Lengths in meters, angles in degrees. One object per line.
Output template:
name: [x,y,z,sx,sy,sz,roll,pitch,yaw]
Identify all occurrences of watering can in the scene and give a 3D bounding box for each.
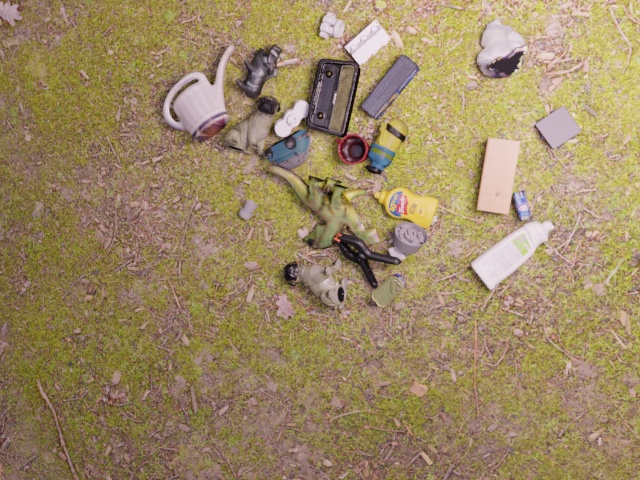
watering can: [-0.376,-0.472,1.722,0.345,0.104,0.225,-34,85,16]

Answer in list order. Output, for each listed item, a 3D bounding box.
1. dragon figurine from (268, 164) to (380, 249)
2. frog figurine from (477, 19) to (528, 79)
dragon figurine: [0.005,-0.083,1.640,0.411,0.123,0.239,17,107,15]
frog figurine: [0.510,-0.545,1.474,0.136,0.121,0.163,-35,48,24]
